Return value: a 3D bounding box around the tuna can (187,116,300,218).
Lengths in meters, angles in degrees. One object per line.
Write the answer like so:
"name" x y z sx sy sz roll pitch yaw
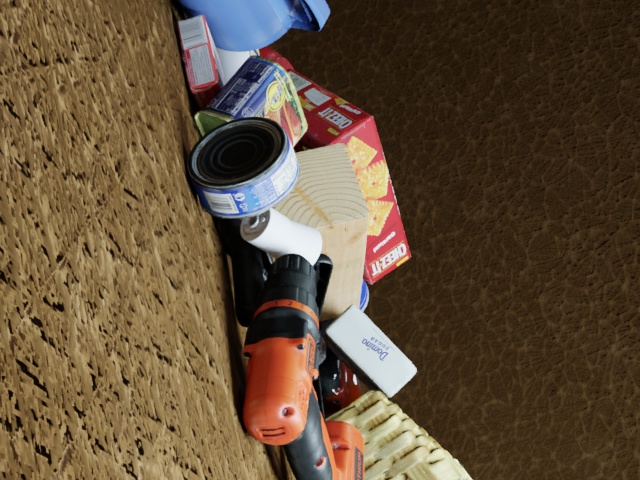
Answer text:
"tuna can" -0.061 -0.059 0.845 0.086 0.086 0.033 -103 174 -46

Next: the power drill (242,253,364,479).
"power drill" -0.012 0.127 0.861 0.184 0.057 0.187 -82 158 -49

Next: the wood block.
"wood block" -0.008 0.002 1.123 0.206 0.090 0.091 92 -16 -60

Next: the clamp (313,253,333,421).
"clamp" -0.016 0.084 1.048 0.210 0.036 0.164 -137 -129 -79

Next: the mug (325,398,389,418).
"mug" 0.046 0.232 1.180 0.117 0.081 0.093 -126 -152 -65

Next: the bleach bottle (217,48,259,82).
"bleach bottle" -0.090 -0.165 1.164 0.102 0.068 0.251 70 7 -59

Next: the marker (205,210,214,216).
"marker" -0.068 -0.052 0.909 0.121 0.020 0.020 -52 130 -55

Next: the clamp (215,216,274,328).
"clamp" -0.060 0.009 0.947 0.120 0.039 0.171 58 18 -67

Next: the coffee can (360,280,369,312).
"coffee can" 0.001 0.037 1.397 0.140 0.103 0.103 71 4 -46

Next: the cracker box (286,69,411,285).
"cracker box" 0.011 -0.072 1.235 0.164 0.072 0.213 37 -26 44

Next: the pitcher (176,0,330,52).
"pitcher" -0.087 -0.272 1.014 0.242 0.149 0.145 38 36 -80

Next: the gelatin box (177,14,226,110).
"gelatin box" -0.110 -0.159 1.027 0.073 0.030 0.089 72 3 -61

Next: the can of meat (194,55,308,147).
"can of meat" -0.062 -0.109 0.997 0.083 0.058 0.102 -54 148 -26

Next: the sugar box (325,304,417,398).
"sugar box" 0.050 0.118 1.111 0.093 0.048 0.176 45 -8 5

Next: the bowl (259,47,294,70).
"bowl" -0.063 -0.173 1.304 0.162 0.055 0.162 -8 90 -68
